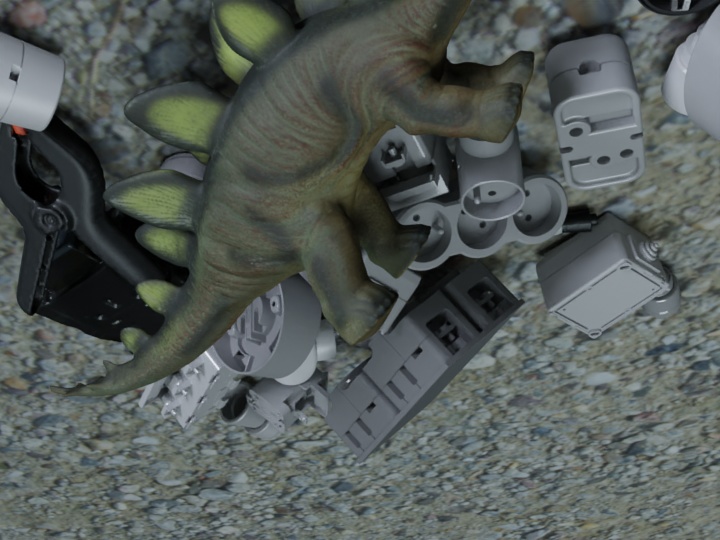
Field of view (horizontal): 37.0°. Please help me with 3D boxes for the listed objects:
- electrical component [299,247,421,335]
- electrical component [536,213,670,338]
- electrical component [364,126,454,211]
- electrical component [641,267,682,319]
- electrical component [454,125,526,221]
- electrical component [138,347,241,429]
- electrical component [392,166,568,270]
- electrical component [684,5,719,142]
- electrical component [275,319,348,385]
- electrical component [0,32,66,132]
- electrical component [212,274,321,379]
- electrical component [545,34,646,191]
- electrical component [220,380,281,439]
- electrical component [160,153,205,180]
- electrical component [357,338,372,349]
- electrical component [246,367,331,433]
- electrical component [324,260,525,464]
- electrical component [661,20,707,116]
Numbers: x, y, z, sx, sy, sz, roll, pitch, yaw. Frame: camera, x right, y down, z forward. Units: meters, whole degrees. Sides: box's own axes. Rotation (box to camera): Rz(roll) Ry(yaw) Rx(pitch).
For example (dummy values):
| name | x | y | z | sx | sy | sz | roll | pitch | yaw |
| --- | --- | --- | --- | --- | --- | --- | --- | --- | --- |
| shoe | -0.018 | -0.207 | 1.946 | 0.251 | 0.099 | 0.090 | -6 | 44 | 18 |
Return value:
| name | x | y | z | sx | sy | sz | roll | pitch | yaw |
| --- | --- | --- | --- | --- | --- | --- | --- | --- | --- |
| electrical component | 0.000 | 0.000 | 0.820 | 0.062 | 0.096 | 0.061 | 29 | 98 | -37 |
| electrical component | 0.199 | -0.001 | 0.867 | 0.062 | 0.061 | 0.096 | 26 | 129 | -34 |
| electrical component | -0.004 | -0.071 | 0.747 | 0.121 | 0.078 | 0.063 | -18 | 120 | 22 |
| electrical component | 0.252 | 0.013 | 0.908 | 0.035 | 0.035 | 0.061 | -12 | 142 | 14 |
| electrical component | 0.085 | -0.087 | 0.718 | 0.043 | 0.077 | 0.079 | -6 | 145 | 7 |
| electrical component | -0.144 | 0.087 | 0.960 | 0.079 | 0.063 | 0.121 | -30 | 164 | -38 |
| electrical component | 0.075 | -0.043 | 0.792 | 0.138 | 0.074 | 0.052 | -13 | 110 | -15 |
| electrical component | 0.244 | -0.122 | 0.655 | 0.099 | 0.064 | 0.099 | -19 | 140 | -17 |
| electrical component | -0.044 | 0.064 | 0.960 | 0.079 | 0.043 | 0.077 | -6 | 146 | -7 |
| electrical component | -0.218 | -0.118 | 0.680 | 0.047 | 0.055 | 0.055 | 16 | 142 | -30 |
| electrical component | -0.080 | 0.038 | 0.878 | 0.064 | 0.099 | 0.099 | 20 | 140 | -38 |
| electrical component | 0.155 | -0.106 | 0.709 | 0.054 | 0.059 | 0.095 | -10 | 145 | 12 |
| electrical component | -0.104 | 0.140 | 1.065 | 0.045 | 0.045 | 0.055 | -26 | 139 | 31 |
| electrical component | -0.126 | -0.050 | 0.780 | 0.045 | 0.055 | 0.045 | -1 | 145 | -1 |
| electrical component | 0.015 | 0.036 | 0.924 | 0.040 | 0.040 | 0.078 | 12 | 143 | -19 |
| electrical component | -0.067 | 0.112 | 0.999 | 0.081 | 0.064 | 0.042 | 36 | 150 | 20 |
| electrical component | 0.047 | 0.077 | 0.919 | 0.105 | 0.060 | 0.186 | -35 | 167 | -38 |
| electrical component | 0.222 | -0.134 | 0.689 | 0.040 | 0.040 | 0.078 | 1 | 145 | -4 |
